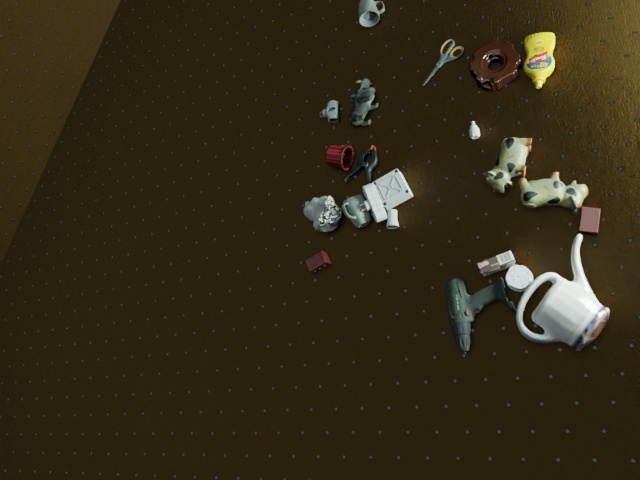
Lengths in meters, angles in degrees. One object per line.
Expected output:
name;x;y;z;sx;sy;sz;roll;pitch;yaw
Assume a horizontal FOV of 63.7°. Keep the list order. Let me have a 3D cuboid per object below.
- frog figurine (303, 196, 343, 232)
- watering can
frog figurine;0.006;-0.097;1.924;0.159;0.122;0.138;-3;82;61
watering can;0.733;0.168;1.500;0.227;0.103;0.347;38;92;26
